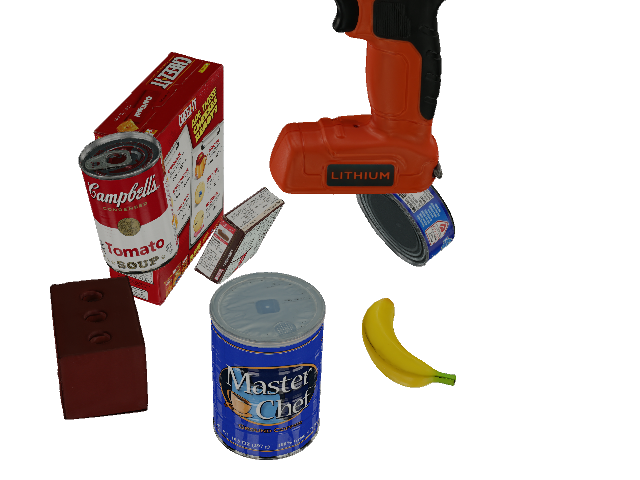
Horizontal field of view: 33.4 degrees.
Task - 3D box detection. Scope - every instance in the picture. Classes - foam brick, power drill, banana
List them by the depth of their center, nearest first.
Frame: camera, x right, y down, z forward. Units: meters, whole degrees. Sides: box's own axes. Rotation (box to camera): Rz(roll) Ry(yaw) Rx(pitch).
[{"bbox_3d":[0.013,-0.117,0.624,0.184,0.188,0.057,1,37,-8],"label":"power drill"},{"bbox_3d":[-0.141,0.067,0.674,0.053,0.051,0.078,-6,34,-16],"label":"foam brick"},{"bbox_3d":[0.083,0.119,1.223,0.069,0.037,0.198,7,23,-23],"label":"banana"}]

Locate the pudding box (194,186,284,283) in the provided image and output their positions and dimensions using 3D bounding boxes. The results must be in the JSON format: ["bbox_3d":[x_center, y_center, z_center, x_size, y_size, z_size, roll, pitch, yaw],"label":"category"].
[{"bbox_3d":[-0.098,-0.007,1.307,0.039,0.090,0.113,34,31,7],"label":"pudding box"}]

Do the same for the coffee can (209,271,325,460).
[{"bbox_3d":[-0.049,0.115,0.978,0.103,0.140,0.103,2,34,-1],"label":"coffee can"}]

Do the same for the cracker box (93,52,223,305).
[{"bbox_3d":[-0.166,-0.065,1.132,0.072,0.214,0.164,16,43,14],"label":"cracker box"}]

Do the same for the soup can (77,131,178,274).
[{"bbox_3d":[-0.159,-0.031,0.896,0.068,0.102,0.068,-4,37,2],"label":"soup can"}]

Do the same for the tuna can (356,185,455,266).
[{"bbox_3d":[0.068,-0.023,0.855,0.033,0.086,0.086,-38,12,-16],"label":"tuna can"}]
